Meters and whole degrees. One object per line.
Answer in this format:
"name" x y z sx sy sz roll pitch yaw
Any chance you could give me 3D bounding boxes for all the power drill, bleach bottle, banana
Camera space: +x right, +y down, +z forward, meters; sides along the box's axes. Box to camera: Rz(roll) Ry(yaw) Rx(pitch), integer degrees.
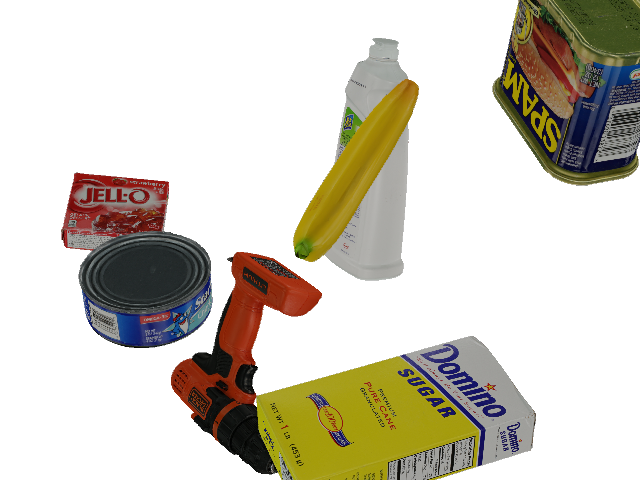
"power drill" -0.069 0.120 1.082 0.057 0.188 0.185 13 15 -46
"bleach bottle" 0.058 -0.090 1.157 0.067 0.251 0.103 -6 24 -32
"banana" 0.027 -0.051 0.908 0.037 0.197 0.070 36 -24 -11

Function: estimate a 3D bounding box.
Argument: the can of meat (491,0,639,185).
"can of meat" 0.142 -0.096 0.588 0.057 0.084 0.102 -10 47 -15

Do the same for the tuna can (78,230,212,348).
"tuna can" -0.114 0.032 0.703 0.086 0.034 0.086 0 36 0

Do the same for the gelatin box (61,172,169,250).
"gelatin box" -0.186 -0.025 0.976 0.089 0.073 0.030 6 -43 -6

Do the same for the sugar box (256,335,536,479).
"sugar box" 0.052 0.128 0.754 0.176 0.048 0.093 -16 39 -15
